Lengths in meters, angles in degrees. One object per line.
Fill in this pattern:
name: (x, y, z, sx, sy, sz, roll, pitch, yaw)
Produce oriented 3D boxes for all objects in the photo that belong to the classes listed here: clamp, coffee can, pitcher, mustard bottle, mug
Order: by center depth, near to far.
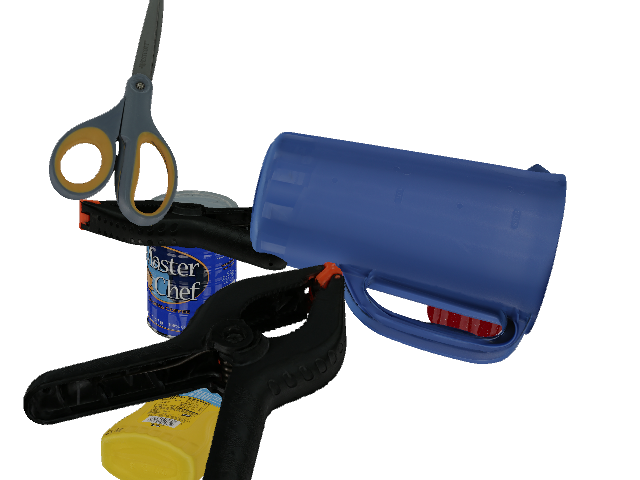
clamp: (-0.037, 0.065, 0.500, 0.171, 0.039, 0.120, -30, 51, -34)
pitcher: (0.068, -0.004, 0.866, 0.243, 0.145, 0.149, 12, 16, 6)
clamp: (-0.112, -0.011, 0.936, 0.210, 0.036, 0.164, 5, 12, 0)
mustard bottle: (-0.128, 0.174, 1.039, 0.096, 0.058, 0.191, 7, 18, 17)
mug: (0.147, 0.040, 1.080, 0.093, 0.081, 0.117, -6, 31, -17)
coffee can: (-0.144, 0.027, 1.196, 0.103, 0.140, 0.103, 2, 24, -1)

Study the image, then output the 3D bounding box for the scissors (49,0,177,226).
scissors: (-0.148, -0.102, 0.760, 0.096, 0.202, 0.016, -2, -25, -20)
